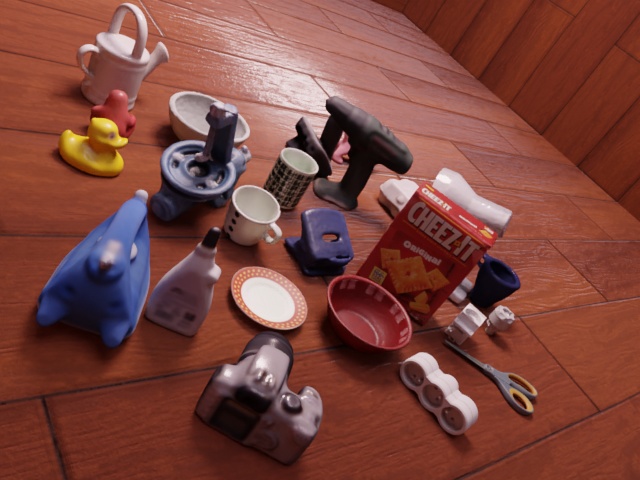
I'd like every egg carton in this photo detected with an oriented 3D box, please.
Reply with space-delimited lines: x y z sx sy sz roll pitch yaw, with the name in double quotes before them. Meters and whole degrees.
"egg carton" 0.210 -0.085 1.362 0.107 0.069 0.150 -6 49 -46

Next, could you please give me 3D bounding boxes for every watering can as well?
"watering can" -0.371 -0.352 1.085 0.101 0.194 0.173 35 31 4

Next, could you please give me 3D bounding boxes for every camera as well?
"camera" -0.060 0.180 0.721 0.143 0.100 0.137 30 31 -4

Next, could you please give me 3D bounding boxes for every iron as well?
"iron" -0.261 0.008 0.738 0.119 0.141 0.258 23 33 -16

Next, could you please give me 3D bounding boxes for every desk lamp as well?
"desk lamp" 0.282 -0.015 1.193 0.203 0.213 0.118 40 32 11

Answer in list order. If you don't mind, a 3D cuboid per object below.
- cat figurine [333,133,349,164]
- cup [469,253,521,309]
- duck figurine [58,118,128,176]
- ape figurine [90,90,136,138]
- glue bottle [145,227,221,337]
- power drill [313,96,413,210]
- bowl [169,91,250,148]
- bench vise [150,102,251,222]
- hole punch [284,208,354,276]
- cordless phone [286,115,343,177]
"cat figurine" 0.105 -0.242 1.438 0.128 0.117 0.067 14 36 -28
"cup" 0.357 0.090 1.229 0.092 0.095 0.117 -1 45 -43
"duck figurine" -0.364 -0.160 0.930 0.105 0.086 0.077 20 33 -20
"ape figurine" -0.362 -0.224 1.013 0.078 0.092 0.076 20 33 -20
"glue bottle" -0.163 0.049 0.738 0.078 0.173 0.037 27 32 -10
"power drill" 0.073 -0.175 1.229 0.230 0.208 0.075 22 33 -17
"bowl" -0.230 -0.220 1.146 0.168 0.074 0.167 23 32 -16
"bench vise" -0.181 -0.147 0.948 0.121 0.219 0.207 30 31 -5
"hole punch" 0.010 0.004 1.037 0.109 0.091 0.101 -1 45 -43
"cordless phone" 0.009 -0.251 1.298 0.094 0.185 0.147 8 39 -35
